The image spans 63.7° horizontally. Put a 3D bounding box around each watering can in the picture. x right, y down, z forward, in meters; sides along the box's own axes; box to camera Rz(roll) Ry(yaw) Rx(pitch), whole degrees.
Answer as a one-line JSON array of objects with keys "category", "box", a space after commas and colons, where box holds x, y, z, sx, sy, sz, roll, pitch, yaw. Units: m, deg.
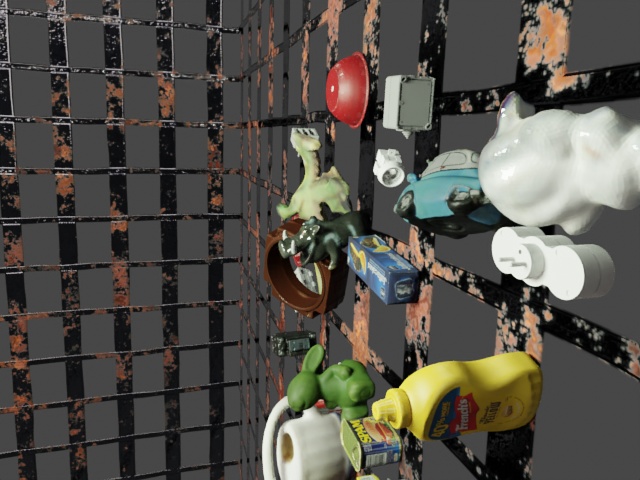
[{"category": "watering can", "box": [-0.021, 0.516, 1.128, 0.103, 0.224, 0.351, -22, 70, 54]}]

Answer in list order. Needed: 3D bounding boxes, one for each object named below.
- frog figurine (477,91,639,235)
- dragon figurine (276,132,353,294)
[{"category": "frog figurine", "box": [0.226, -0.058, 0.458, 0.162, 0.123, 0.135, 44, 167, 54]}, {"category": "dragon figurine", "box": [0.004, -0.062, 1.227, 0.239, 0.123, 0.414, -38, 68, 61]}]
